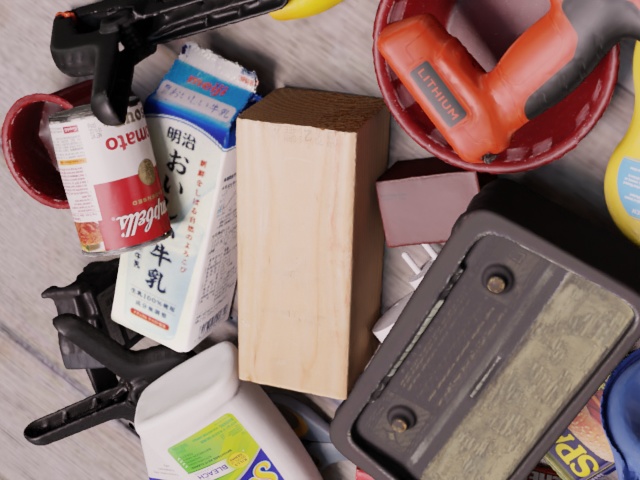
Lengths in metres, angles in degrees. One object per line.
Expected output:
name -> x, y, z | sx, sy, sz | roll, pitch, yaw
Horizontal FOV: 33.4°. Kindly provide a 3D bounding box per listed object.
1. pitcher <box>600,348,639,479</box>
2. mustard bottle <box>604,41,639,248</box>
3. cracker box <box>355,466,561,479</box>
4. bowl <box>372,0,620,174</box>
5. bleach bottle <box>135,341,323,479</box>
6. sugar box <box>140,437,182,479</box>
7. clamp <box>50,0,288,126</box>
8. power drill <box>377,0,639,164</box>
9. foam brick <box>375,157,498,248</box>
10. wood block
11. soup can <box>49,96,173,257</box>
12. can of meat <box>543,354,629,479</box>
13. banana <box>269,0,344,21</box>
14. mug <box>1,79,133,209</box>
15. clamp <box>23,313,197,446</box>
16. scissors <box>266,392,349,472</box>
pitcher -> 0.275, 0.179, 0.703 | 0.149, 0.145, 0.243 | -12, 126, 12
mustard bottle -> 0.235, -0.048, 0.681 | 0.096, 0.058, 0.192 | 16, 117, 19
cracker box -> 0.103, 0.272, 0.864 | 0.164, 0.072, 0.214 | 11, 115, 11
bowl -> 0.118, -0.128, 0.702 | 0.162, 0.055, 0.162 | 9, 115, 21
bleach bottle -> -0.040, 0.202, 0.888 | 0.103, 0.068, 0.250 | -30, 117, 16
sugar box -> -0.103, 0.232, 0.966 | 0.093, 0.048, 0.176 | 2, 108, 24
clamp -> -0.142, -0.141, 0.767 | 0.210, 0.164, 0.036 | 13, 137, 44
power drill -> 0.126, -0.147, 0.623 | 0.188, 0.057, 0.184 | -35, 93, 32
foam brick -> 0.086, -0.029, 0.762 | 0.078, 0.051, 0.053 | -4, 108, 26
wood block -> -0.006, 0.001, 0.792 | 0.090, 0.090, 0.206 | 9, 115, 16
soup can -> -0.150, -0.046, 0.766 | 0.069, 0.068, 0.102 | -4, 106, 26
can of meat -> 0.194, 0.120, 0.774 | 0.102, 0.057, 0.084 | 47, 119, -1
banana -> 0.030, -0.221, 0.716 | 0.070, 0.037, 0.198 | 36, 122, 12
mug -> -0.185, -0.071, 0.852 | 0.093, 0.081, 0.117 | -24, 100, 31
clamp -> -0.161, 0.129, 0.889 | 0.171, 0.039, 0.120 | 18, 114, -29
scissors -> 0.023, 0.161, 0.889 | 0.202, 0.016, 0.096 | -13, 116, 28
